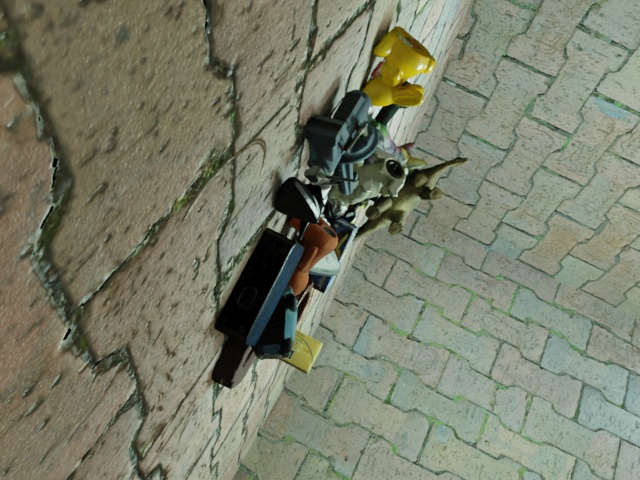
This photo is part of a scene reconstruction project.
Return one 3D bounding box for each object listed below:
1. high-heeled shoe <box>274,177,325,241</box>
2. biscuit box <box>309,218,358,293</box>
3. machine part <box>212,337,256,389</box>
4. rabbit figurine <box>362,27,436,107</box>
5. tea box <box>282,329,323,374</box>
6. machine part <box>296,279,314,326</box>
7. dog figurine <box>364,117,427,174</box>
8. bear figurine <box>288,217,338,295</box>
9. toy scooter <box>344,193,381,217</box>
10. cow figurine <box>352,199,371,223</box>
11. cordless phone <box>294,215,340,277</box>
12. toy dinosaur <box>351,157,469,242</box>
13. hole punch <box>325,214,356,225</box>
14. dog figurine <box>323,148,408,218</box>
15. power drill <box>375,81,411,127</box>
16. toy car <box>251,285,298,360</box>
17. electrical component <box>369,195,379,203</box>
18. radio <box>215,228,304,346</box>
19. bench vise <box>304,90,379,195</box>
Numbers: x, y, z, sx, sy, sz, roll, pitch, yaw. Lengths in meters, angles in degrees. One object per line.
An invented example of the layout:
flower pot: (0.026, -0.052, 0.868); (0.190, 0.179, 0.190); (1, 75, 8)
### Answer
high-heeled shoe: (-0.026, -0.097, 1.047); (0.248, 0.086, 0.145); (92, 13, -65)
biscuit box: (0.031, 0.043, 1.464); (0.202, 0.063, 0.059); (-66, 170, 17)
machine part: (-0.180, 0.257, 1.241); (0.179, 0.056, 0.179); (-60, 170, -17)
rabbit figurine: (0.172, -0.373, 1.227); (0.173, 0.162, 0.122); (-48, -166, 31)
tea box: (-0.088, 0.310, 1.580); (0.098, 0.170, 0.068); (-62, 173, -19)
machine part: (-0.103, 0.194, 1.422); (0.201, 0.087, 0.201); (-59, 169, -33)
dog figurine: (0.169, -0.225, 1.339); (0.219, 0.108, 0.191); (-8, 143, -23)
bear figurine: (-0.053, 0.035, 1.231); (0.196, 0.132, 0.120); (-47, 177, 21)
toy scooter: (0.090, -0.128, 1.442); (0.184, 0.135, 0.075); (-59, 172, -20)
cow figurine: (0.071, -0.090, 1.659); (0.167, 0.098, 0.068); (-45, 180, 10)
cordless phone: (-0.002, -0.004, 1.365); (0.146, 0.089, 0.184); (11, 92, -48)
toy dinosaur: (0.202, -0.093, 1.469); (0.471, 0.105, 0.198); (-34, -171, 26)
hole punch: (0.044, -0.057, 1.553); (0.115, 0.092, 0.142); (-59, 176, -2)
dog figurine: (0.098, -0.121, 1.274); (0.190, 0.172, 0.121); (-40, -129, 55)
power drill: (0.173, -0.333, 1.441); (0.207, 0.086, 0.232); (-41, -174, 44)
toy car: (-0.097, 0.177, 1.169); (0.103, 0.109, 0.161); (54, 32, -80)
electrical component: (0.120, -0.156, 1.600); (0.075, 0.119, 0.047); (-55, 169, -34)
radio: (-0.117, 0.094, 1.067); (0.229, 0.073, 0.131); (-64, 171, -6)
bench vise: (0.045, -0.163, 1.051); (0.240, 0.129, 0.223); (75, 27, -56)
